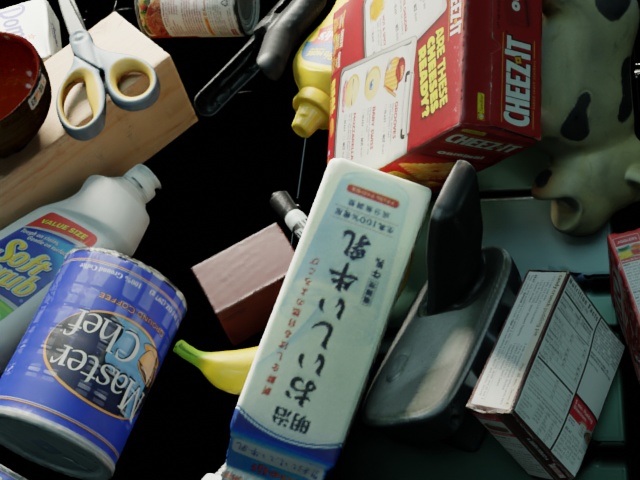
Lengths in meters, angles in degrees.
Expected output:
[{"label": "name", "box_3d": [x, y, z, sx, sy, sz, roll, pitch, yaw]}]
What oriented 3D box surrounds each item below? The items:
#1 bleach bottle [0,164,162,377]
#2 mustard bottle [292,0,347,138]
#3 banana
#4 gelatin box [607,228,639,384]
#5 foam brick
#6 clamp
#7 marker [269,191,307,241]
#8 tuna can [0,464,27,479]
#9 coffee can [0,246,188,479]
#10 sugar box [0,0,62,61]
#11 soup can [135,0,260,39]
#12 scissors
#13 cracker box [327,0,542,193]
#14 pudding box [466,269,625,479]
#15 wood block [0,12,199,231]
[{"label": "bleach bottle", "box_3d": [-0.236, 0.023, 0.871, 0.103, 0.068, 0.250, 38, 70, 22]}, {"label": "mustard bottle", "box_3d": [0.031, -0.165, 0.936, 0.096, 0.058, 0.191, 17, 62, 32]}, {"label": "banana", "box_3d": [-0.005, 0.065, 0.787, 0.197, 0.037, 0.069, -26, 96, -11]}, {"label": "gelatin box", "box_3d": [0.218, 0.046, 0.721, 0.030, 0.089, 0.073, -14, 53, 7]}, {"label": "foam brick", "box_3d": [-0.050, 0.034, 0.822, 0.078, 0.053, 0.051, -28, 54, -6]}, {"label": "clamp", "box_3d": [-0.048, -0.178, 0.966, 0.120, 0.039, 0.171, -18, 30, 40]}, {"label": "marker", "box_3d": [-0.006, 0.001, 0.854, 0.020, 0.020, 0.121, -33, 55, -9]}, {"label": "tuna can", "box_3d": [-0.206, 0.187, 0.736, 0.086, 0.086, 0.033, 20, 64, 26]}, {"label": "coffee can", "box_3d": [-0.171, 0.091, 0.783, 0.103, 0.103, 0.140, 10, 59, 21]}, {"label": "sugar box", "box_3d": [-0.342, -0.173, 1.047, 0.176, 0.048, 0.093, -18, 53, 3]}, {"label": "soup can", "box_3d": [-0.115, -0.226, 1.010, 0.102, 0.068, 0.068, 2, 56, 15]}, {"label": "scissors", "box_3d": [-0.184, -0.167, 0.908, 0.096, 0.016, 0.202, -10, 55, 5]}, {"label": "cracker box", "box_3d": [0.078, -0.124, 0.780, 0.072, 0.214, 0.164, 8, 76, -22]}, {"label": "pudding box", "box_3d": [0.152, 0.089, 0.705, 0.039, 0.090, 0.113, -4, 48, 46]}, {"label": "wood block", "box_3d": [-0.222, -0.091, 0.931, 0.206, 0.090, 0.091, -40, 56, -15]}]
